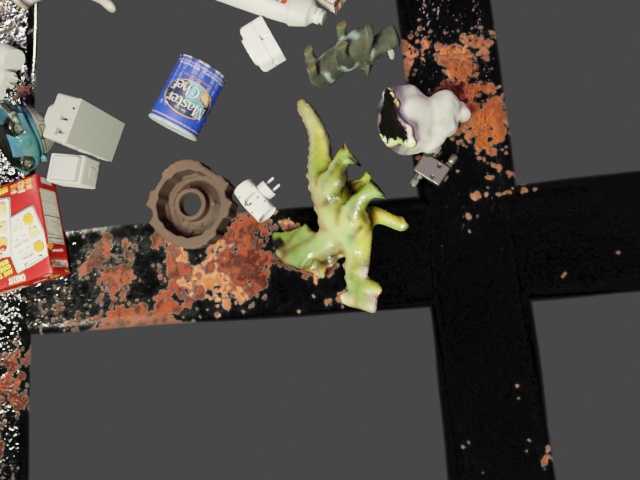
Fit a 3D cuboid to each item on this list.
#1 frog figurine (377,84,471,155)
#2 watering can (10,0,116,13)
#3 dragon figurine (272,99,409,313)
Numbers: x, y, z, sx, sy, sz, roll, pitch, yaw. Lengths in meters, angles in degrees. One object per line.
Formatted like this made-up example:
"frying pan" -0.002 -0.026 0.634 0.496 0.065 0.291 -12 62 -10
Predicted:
"frog figurine" 0.190 -0.229 0.955 0.161 0.120 0.139 -20 67 -29
"watering can" -0.603 -0.596 1.146 0.224 0.103 0.351 -32 77 6
"dragon figurine" 0.003 -0.048 0.957 0.241 0.121 0.416 -41 68 11
